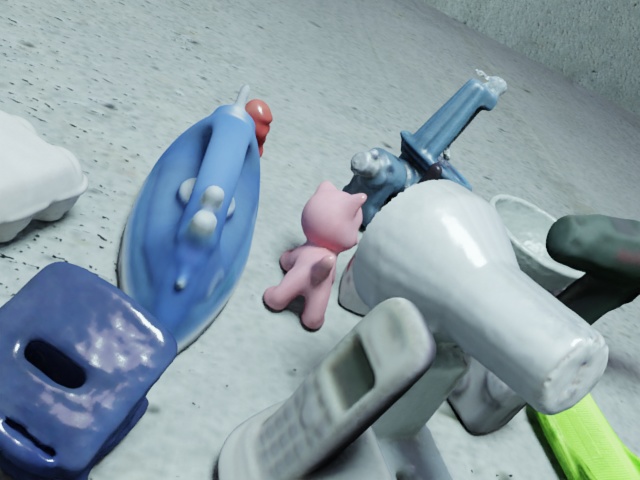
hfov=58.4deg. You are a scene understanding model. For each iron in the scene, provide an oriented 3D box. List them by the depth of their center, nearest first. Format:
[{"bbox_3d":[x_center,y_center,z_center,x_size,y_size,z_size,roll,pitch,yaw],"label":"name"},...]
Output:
[{"bbox_3d":[-0.099,-0.030,0.496,0.119,0.141,0.258,20,34,-16],"label":"iron"}]

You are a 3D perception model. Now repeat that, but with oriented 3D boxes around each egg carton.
[{"bbox_3d":[-0.267,-0.046,0.449,0.107,0.069,0.150,35,33,6],"label":"egg carton"}]

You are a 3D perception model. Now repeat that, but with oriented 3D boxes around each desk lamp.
[{"bbox_3d":[0.091,0.091,0.419,0.118,0.213,0.202,6,40,-33],"label":"desk lamp"}]

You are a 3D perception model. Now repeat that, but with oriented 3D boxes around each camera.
[{"bbox_3d":[0.181,0.101,0.580,0.137,0.100,0.143,2,42,-36],"label":"camera"}]

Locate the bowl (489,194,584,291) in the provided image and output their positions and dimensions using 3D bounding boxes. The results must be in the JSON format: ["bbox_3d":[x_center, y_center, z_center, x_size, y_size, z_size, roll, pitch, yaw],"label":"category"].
[{"bbox_3d":[0.290,0.015,0.804,0.168,0.074,0.167,21,34,-15],"label":"bowl"}]

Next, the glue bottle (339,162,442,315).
[{"bbox_3d":[0.073,-0.007,0.572,0.037,0.173,0.078,24,33,-10],"label":"glue bottle"}]

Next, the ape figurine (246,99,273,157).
[{"bbox_3d":[-0.086,-0.122,0.674,0.076,0.092,0.078,39,34,13],"label":"ape figurine"}]

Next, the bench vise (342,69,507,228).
[{"bbox_3d":[0.139,-0.105,0.712,0.121,0.219,0.208,41,34,16],"label":"bench vise"}]

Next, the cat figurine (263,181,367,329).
[{"bbox_3d":[0.005,0.002,0.557,0.067,0.117,0.128,25,33,-8],"label":"cat figurine"}]

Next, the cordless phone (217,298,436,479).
[{"bbox_3d":[0.017,0.134,0.329,0.094,0.185,0.147,6,40,-32],"label":"cordless phone"}]

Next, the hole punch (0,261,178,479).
[{"bbox_3d":[-0.156,0.083,0.347,0.108,0.091,0.101,33,33,4],"label":"hole punch"}]

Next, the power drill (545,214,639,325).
[{"bbox_3d":[0.335,0.064,0.652,0.230,0.208,0.075,21,34,-15],"label":"power drill"}]
